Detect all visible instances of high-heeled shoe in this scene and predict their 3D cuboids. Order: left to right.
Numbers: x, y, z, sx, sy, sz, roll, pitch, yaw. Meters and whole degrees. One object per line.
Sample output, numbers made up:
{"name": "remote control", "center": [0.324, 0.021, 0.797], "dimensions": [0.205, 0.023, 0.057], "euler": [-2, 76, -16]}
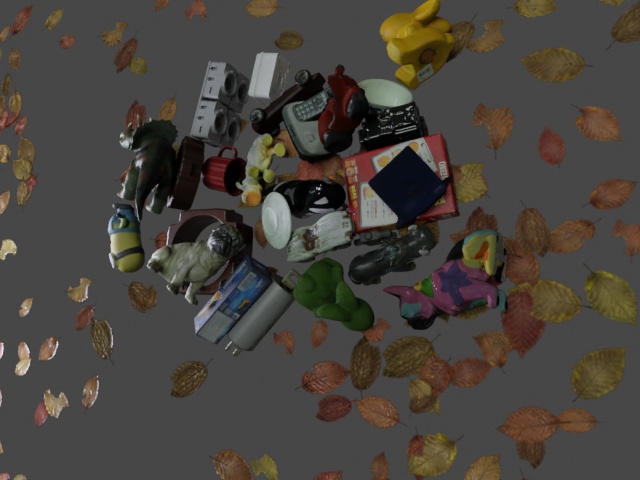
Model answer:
{"name": "high-heeled shoe", "center": [-0.049, -0.099, 1.158], "dimensions": [0.249, 0.145, 0.086], "euler": [9, 83, 30]}

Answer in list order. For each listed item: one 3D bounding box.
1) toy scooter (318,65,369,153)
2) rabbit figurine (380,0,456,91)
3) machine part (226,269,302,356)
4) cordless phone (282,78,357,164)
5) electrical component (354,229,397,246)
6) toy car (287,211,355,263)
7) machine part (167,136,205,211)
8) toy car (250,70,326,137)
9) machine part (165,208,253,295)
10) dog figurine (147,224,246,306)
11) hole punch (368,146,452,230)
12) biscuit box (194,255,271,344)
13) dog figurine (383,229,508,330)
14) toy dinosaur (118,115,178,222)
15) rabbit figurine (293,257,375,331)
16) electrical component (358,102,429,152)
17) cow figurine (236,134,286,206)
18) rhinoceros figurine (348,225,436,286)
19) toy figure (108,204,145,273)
{"name": "toy scooter", "center": [0.040, -0.271, 1.093], "dimensions": [0.184, 0.075, 0.135], "euler": [129, 129, -60]}
{"name": "rabbit figurine", "center": [0.194, -0.430, 1.129], "dimensions": [0.162, 0.121, 0.173], "euler": [-41, 48, 10]}
{"name": "machine part", "center": [-0.128, 0.160, 1.190], "dimensions": [0.079, 0.079, 0.243], "euler": [44, 101, 25]}
{"name": "cordless phone", "center": [0.019, -0.266, 1.197], "dimensions": [0.184, 0.088, 0.146], "euler": [-28, 70, 14]}
{"name": "electrical component", "center": [0.110, -0.004, 1.115], "dimensions": [0.094, 0.063, 0.021], "euler": [-10, 77, 24]}
{"name": "toy car", "center": [-0.002, -0.003, 1.145], "dimensions": [0.202, 0.056, 0.073], "euler": [-24, 67, 45]}
{"name": "machine part", "center": [-0.322, -0.158, 1.296], "dimensions": [0.179, 0.056, 0.179], "euler": [-167, 90, -70]}
{"name": "toy car", "center": [-0.076, -0.318, 1.243], "dimensions": [0.202, 0.089, 0.053], "euler": [-38, 63, 14]}
{"name": "machine part", "center": [-0.260, 0.031, 1.270], "dimensions": [0.202, 0.087, 0.201], "euler": [-2, 81, 23]}
{"name": "dog figurine", "center": [-0.270, 0.023, 1.187], "dimensions": [0.172, 0.121, 0.190], "euler": [39, 84, 22]}
{"name": "hole punch", "center": [0.165, -0.103, 1.017], "dimensions": [0.142, 0.092, 0.116], "euler": [-43, 73, 8]}
{"name": "biscuit box", "center": [-0.192, 0.131, 1.174], "dimensions": [0.202, 0.059, 0.063], "euler": [-49, 29, 12]}
{"name": "dog figurine", "center": [0.236, 0.076, 1.022], "dimensions": [0.219, 0.108, 0.191], "euler": [-3, 80, 27]}
{"name": "toy dinosaur", "center": [-0.398, -0.185, 1.281], "dimensions": [0.405, 0.131, 0.192], "euler": [44, 119, 58]}
{"name": "rabbit figurine", "center": [0.041, 0.118, 1.093], "dimensions": [0.170, 0.159, 0.121], "euler": [34, 86, 11]}
{"name": "electrical component", "center": [0.149, -0.222, 1.107], "dimensions": [0.134, 0.114, 0.058], "euler": [-13, 72, 23]}
{"name": "cow figurine", "center": [-0.150, -0.162, 1.257], "dimensions": [0.098, 0.068, 0.167], "euler": [19, 86, 60]}
{"name": "rhinoceros figurine", "center": [0.142, 0.029, 1.070], "dimensions": [0.190, 0.112, 0.073], "euler": [-27, 68, 27]}
{"name": "toy figure", "center": [-0.502, -0.005, 1.392], "dimensions": [0.089, 0.082, 0.180], "euler": [-11, 74, 25]}
